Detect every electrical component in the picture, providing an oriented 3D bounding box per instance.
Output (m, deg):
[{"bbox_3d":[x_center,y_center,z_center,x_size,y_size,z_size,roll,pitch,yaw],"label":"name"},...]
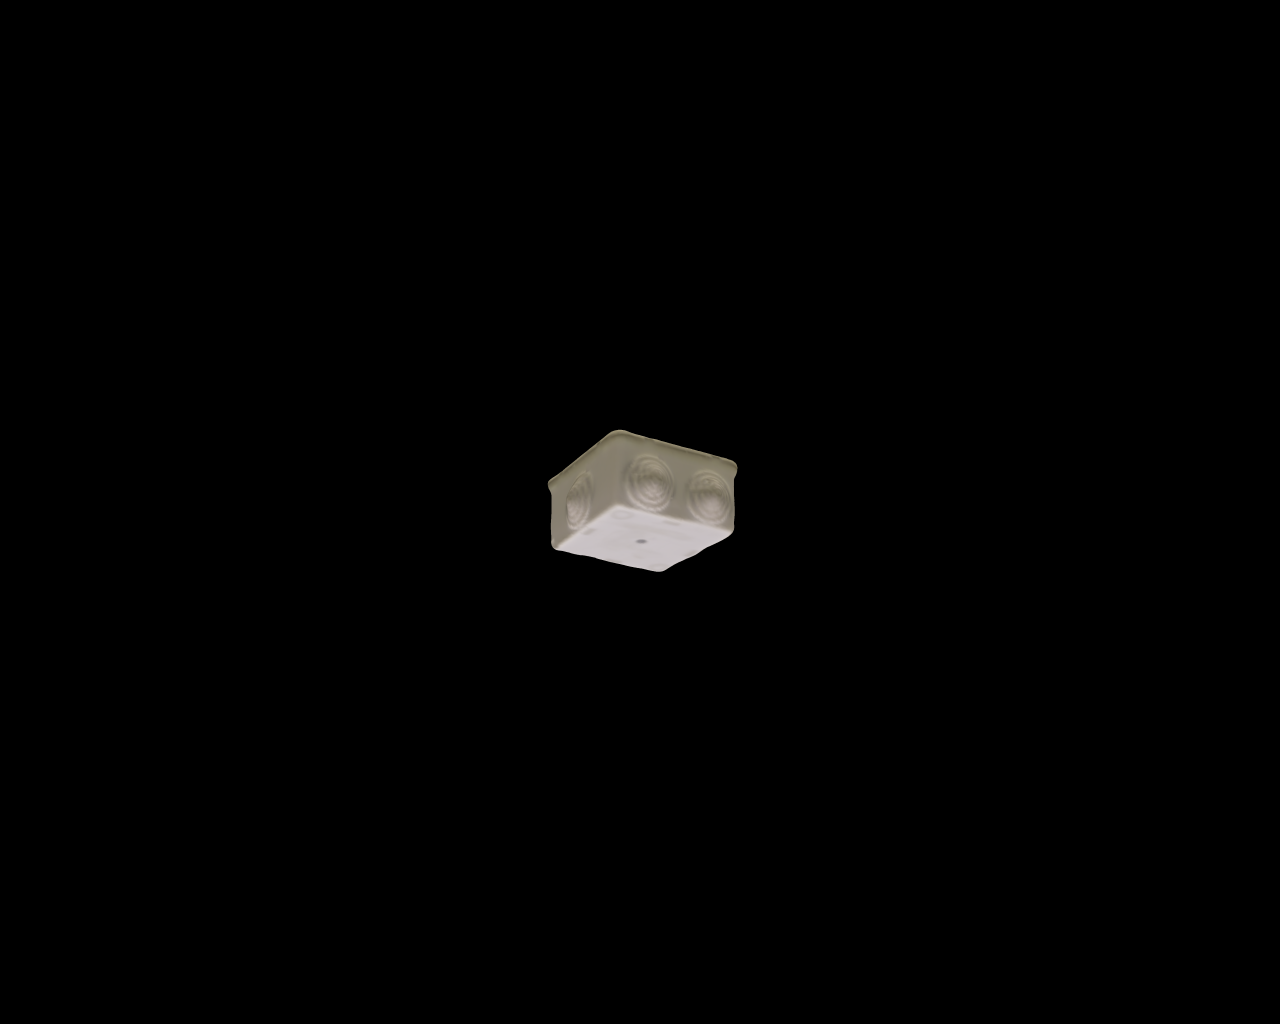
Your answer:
[{"bbox_3d":[0.001,-0.003,0.650,0.100,0.048,0.099,14,-27,-29],"label":"electrical component"}]
